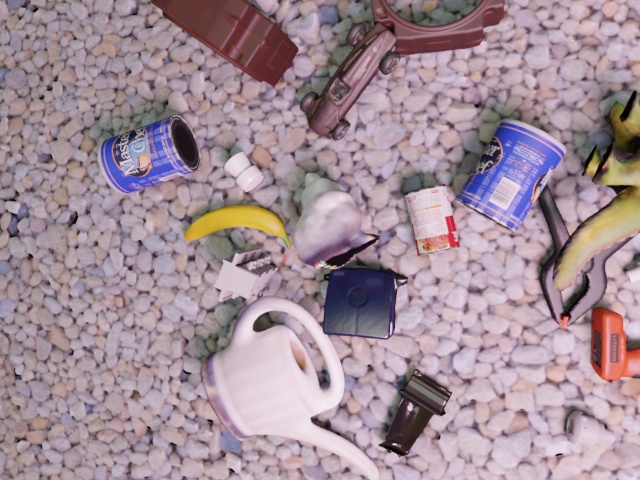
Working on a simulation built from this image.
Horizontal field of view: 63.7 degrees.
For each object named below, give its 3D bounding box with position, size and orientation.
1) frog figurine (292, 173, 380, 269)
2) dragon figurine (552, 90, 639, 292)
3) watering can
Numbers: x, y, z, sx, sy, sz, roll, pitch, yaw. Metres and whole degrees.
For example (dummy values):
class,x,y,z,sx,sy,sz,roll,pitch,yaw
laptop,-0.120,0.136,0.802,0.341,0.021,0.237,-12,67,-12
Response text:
class,x,y,z,sx,sy,sz,roll,pitch,yaw
frog figurine,0.002,-0.041,0.807,0.123,0.161,0.135,-17,-19,-25
dragon figurine,0.484,-0.068,0.693,0.243,0.414,0.121,26,-12,7
watering can,-0.057,0.264,0.840,0.223,0.347,0.105,-24,2,12
